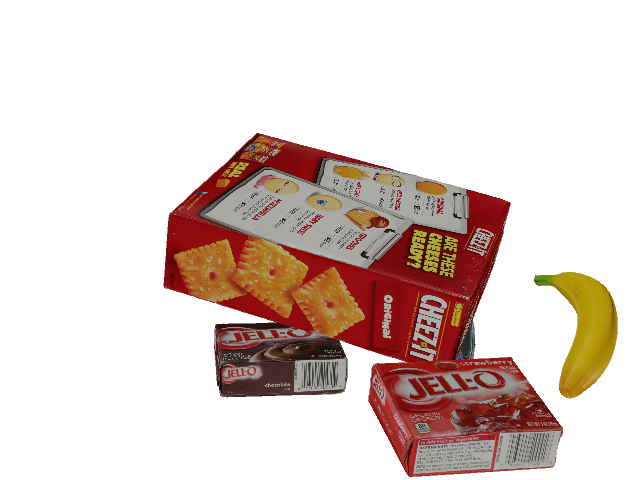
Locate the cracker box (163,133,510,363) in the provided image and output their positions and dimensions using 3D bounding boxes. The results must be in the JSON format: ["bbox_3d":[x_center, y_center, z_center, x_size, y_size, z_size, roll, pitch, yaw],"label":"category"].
[{"bbox_3d":[0.016,0.003,0.783,0.214,0.072,0.164,17,30,13],"label":"cracker box"}]

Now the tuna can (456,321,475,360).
[{"bbox_3d":[0.158,0.108,1.276,0.034,0.086,0.086,-7,-3,21],"label":"tuna can"}]

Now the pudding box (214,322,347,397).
[{"bbox_3d":[-0.038,0.104,0.957,0.113,0.039,0.090,1,18,-9],"label":"pudding box"}]

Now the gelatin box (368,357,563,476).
[{"bbox_3d":[0.079,0.096,0.596,0.089,0.030,0.073,0,26,-15],"label":"gelatin box"}]

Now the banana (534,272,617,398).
[{"bbox_3d":[0.253,0.082,1.029,0.070,0.037,0.197,-28,23,18],"label":"banana"}]
